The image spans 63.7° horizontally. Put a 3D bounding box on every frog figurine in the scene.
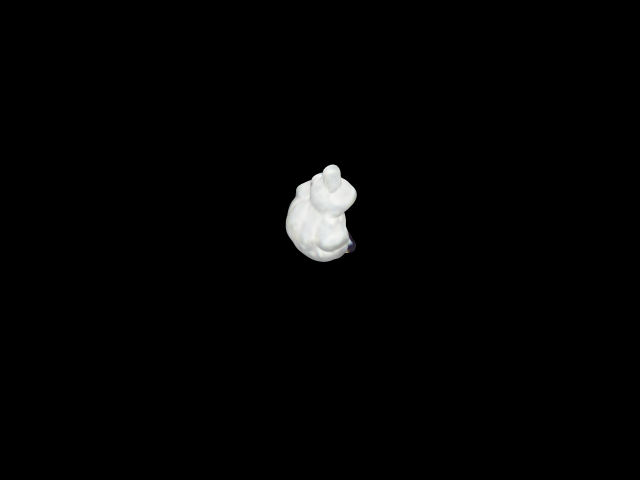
[{"bbox_3d":[0.003,-0.043,0.850,0.123,0.140,0.156,-14,-24,-6],"label":"frog figurine"}]
